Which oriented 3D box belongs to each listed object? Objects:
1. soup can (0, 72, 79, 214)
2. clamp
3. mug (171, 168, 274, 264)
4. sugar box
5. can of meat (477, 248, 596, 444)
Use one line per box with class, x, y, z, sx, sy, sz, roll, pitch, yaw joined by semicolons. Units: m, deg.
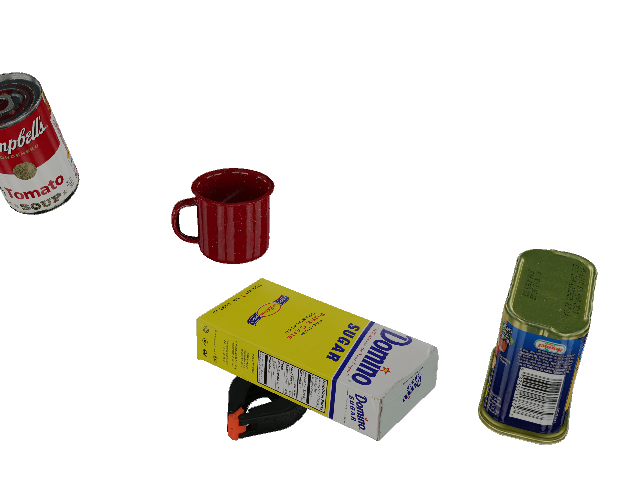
soup can;-0.249;-0.079;0.892;0.068;0.068;0.102;0;-42;11
clamp;-0.041;0.136;1.065;0.120;0.039;0.171;24;35;38
mug;-0.110;-0.025;1.209;0.117;0.081;0.093;-7;30;-15
sugar box;-0.004;0.089;0.852;0.176;0.048;0.093;17;30;29
can of meat;0.140;0.064;0.681;0.057;0.084;0.102;13;31;11
